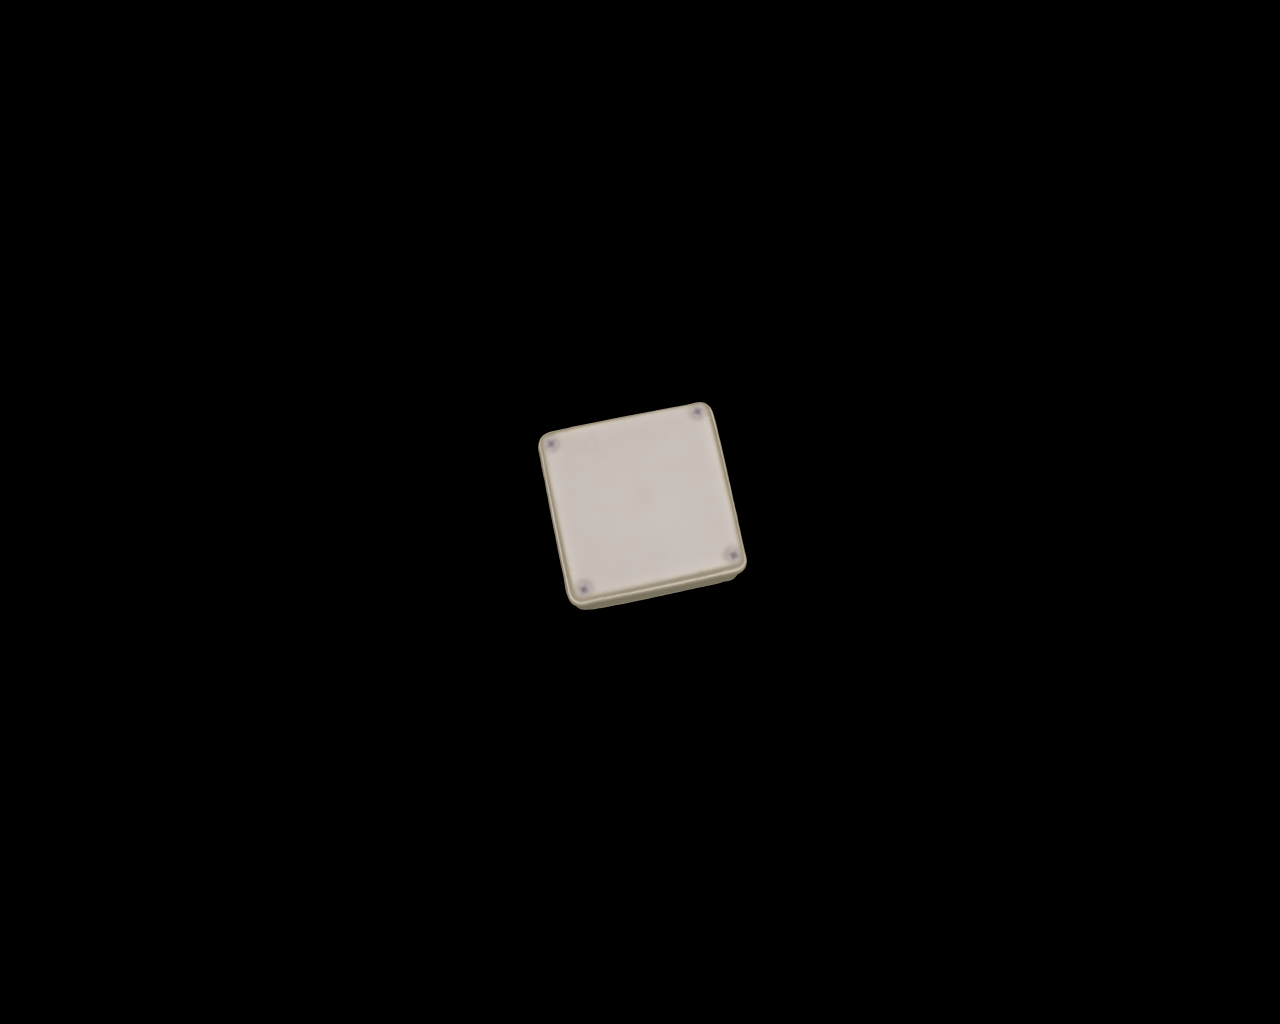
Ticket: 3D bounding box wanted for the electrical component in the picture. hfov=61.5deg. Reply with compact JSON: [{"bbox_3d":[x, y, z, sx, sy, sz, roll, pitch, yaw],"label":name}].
[{"bbox_3d":[0.001,-0.003,0.650,0.109,0.109,0.056,-11,-11,-2],"label":"electrical component"}]
